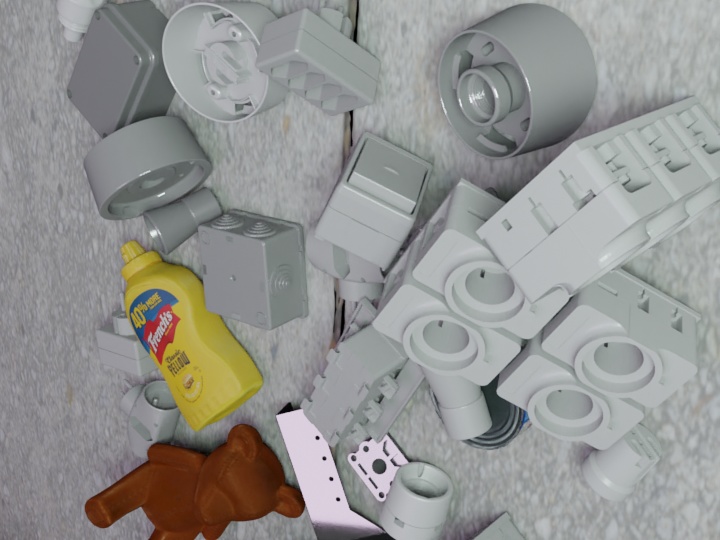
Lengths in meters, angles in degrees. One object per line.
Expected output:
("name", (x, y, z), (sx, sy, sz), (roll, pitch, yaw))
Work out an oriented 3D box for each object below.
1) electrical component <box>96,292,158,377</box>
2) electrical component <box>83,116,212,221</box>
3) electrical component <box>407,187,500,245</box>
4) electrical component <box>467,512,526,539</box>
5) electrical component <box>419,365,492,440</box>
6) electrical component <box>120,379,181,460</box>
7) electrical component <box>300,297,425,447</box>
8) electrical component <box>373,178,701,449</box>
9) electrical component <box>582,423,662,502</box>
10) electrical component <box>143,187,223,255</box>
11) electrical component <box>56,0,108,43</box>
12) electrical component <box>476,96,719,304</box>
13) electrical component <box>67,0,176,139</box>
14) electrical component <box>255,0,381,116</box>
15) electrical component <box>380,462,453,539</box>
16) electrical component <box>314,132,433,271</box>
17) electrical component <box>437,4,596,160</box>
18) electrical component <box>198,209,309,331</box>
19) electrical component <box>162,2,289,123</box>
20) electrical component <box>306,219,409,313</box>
("electrical component", (-0.232, 0.060, 1.099), (0.066, 0.047, 0.076), (12, 115, 38))
("electrical component", (-0.194, -0.097, 0.962), (0.108, 0.108, 0.060), (-37, 76, 44))
("electrical component", (0.072, -0.017, 0.790), (0.047, 0.066, 0.076), (59, 163, 6))
("electrical component", (0.073, 0.275, 0.885), (0.061, 0.089, 0.150), (52, 133, 12))
("electrical component", (0.074, 0.092, 0.796), (0.044, 0.044, 0.065), (-5, 108, 43))
("electrical component", (-0.226, 0.146, 1.131), (0.079, 0.043, 0.077), (39, 129, 23))
("electrical component", (0.000, 0.091, 0.878), (0.078, 0.063, 0.121), (48, 143, 16))
("electrical component", (0.115, 0.036, 0.709), (0.186, 0.060, 0.105), (29, 131, -9))
("electrical component", (0.187, 0.135, 0.763), (0.040, 0.040, 0.046), (46, 126, 18))
("electrical component", (-0.158, -0.047, 0.974), (0.044, 0.065, 0.044), (52, 161, 26))
("electrical component", (-0.262, -0.242, 1.004), (0.043, 0.043, 0.062), (46, 133, 18))
("electrical component", (0.155, -0.040, 0.641), (0.061, 0.150, 0.089), (55, 134, 11))
("electrical component", (-0.212, -0.179, 0.975), (0.078, 0.057, 0.113), (49, 132, 16))
("electrical component", (-0.027, -0.171, 0.810), (0.047, 0.083, 0.075), (-9, 63, 43))
("electrical component", (0.049, 0.194, 0.900), (0.055, 0.055, 0.047), (31, 122, 29))
("electrical component", (0.014, -0.059, 0.804), (0.062, 0.096, 0.061), (26, 128, -4))
("electrical component", (0.102, -0.126, 0.730), (0.099, 0.064, 0.099), (35, 137, 39))
("electrical component", (-0.096, 0.000, 0.952), (0.100, 0.048, 0.099), (14, 116, 37))
("electrical component", (-0.105, -0.171, 0.879), (0.099, 0.064, 0.099), (17, 118, 36))
("electrical component", (0.000, 0.000, 0.870), (0.077, 0.043, 0.079), (13, 116, 38))
